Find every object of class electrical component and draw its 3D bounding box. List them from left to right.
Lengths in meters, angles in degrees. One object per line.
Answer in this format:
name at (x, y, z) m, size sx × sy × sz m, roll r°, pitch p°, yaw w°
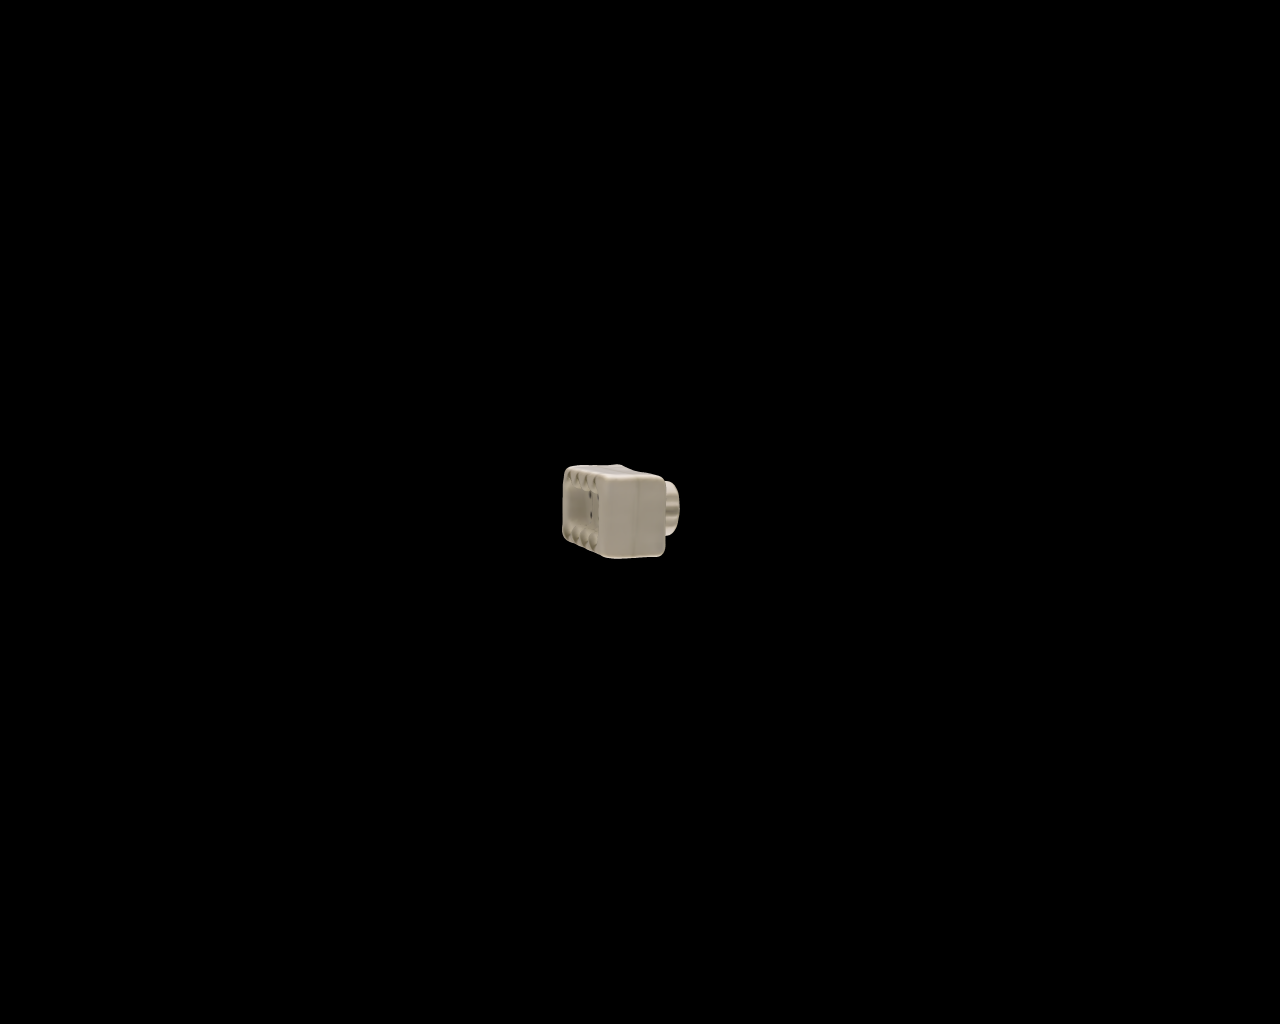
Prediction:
electrical component at (0.001, -0.003, 0.650) m, size 0.076 × 0.047 × 0.083 m, roll -3°, pitch 8°, yaw -19°
